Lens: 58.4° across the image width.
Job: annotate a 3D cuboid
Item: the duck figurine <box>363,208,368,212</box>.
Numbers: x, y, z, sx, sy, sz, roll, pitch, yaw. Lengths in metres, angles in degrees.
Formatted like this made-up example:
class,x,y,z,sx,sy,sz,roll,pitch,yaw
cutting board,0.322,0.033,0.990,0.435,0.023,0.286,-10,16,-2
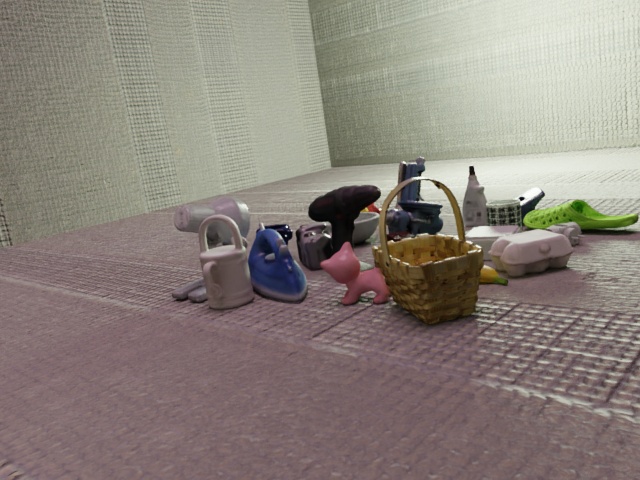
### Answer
class,x,y,z,sx,sy,sz,roll,pitch,yaw
duck figurine,0.128,-0.070,1.776,0.077,0.086,0.104,-7,12,4

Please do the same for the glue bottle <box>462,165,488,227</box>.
class,x,y,z,sx,sy,sz,roll,pitch,yaw
glue bottle,0.434,-0.124,1.609,0.037,0.173,0.077,-19,16,-40

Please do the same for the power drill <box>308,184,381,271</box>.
class,x,y,z,sx,sy,sz,roll,pitch,yaw
power drill,0.065,-0.023,1.302,0.076,0.208,0.228,-18,15,-38

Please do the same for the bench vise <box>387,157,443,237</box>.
class,x,y,z,sx,sy,sz,roll,pitch,yaw
bench vise,0.250,-0.103,1.522,0.121,0.220,0.208,0,14,34

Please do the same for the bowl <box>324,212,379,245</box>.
class,x,y,z,sx,sy,sz,roll,pitch,yaw
bowl,0.091,-0.028,1.634,0.167,0.075,0.167,-8,12,2

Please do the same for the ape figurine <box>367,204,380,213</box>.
class,x,y,z,sx,sy,sz,roll,pitch,yaw
ape figurine,0.164,-0.098,1.870,0.077,0.092,0.076,-3,13,25

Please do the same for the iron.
class,x,y,z,sx,sy,sz,roll,pitch,yaw
iron,-0.094,0.042,1.268,0.119,0.141,0.257,-13,13,-19

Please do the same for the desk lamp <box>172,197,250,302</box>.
class,x,y,z,sx,sy,sz,roll,pitch,yaw
desk lamp,-0.256,0.012,1.344,0.117,0.214,0.204,0,15,35

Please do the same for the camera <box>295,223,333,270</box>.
class,x,y,z,sx,sy,sz,roll,pitch,yaw
camera,0.013,0.005,1.466,0.137,0.101,0.143,-11,12,-12

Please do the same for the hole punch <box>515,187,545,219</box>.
class,x,y,z,sx,sy,sz,roll,pitch,yaw
hole punch,0.562,-0.093,1.572,0.101,0.091,0.108,-7,12,5

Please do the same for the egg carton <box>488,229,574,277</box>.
class,x,y,z,sx,sy,sz,roll,pitch,yaw
egg carton,0.427,0.025,1.162,0.150,0.069,0.107,-11,12,-12

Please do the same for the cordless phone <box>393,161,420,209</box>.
class,x,y,z,sx,sy,sz,roll,pitch,yaw
cordless phone,0.271,-0.155,1.838,0.094,0.185,0.147,-9,12,-2

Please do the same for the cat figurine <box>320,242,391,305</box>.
class,x,y,z,sx,sy,sz,roll,pitch,yaw
cat figurine,0.070,0.062,1.117,0.127,0.118,0.067,-5,12,15

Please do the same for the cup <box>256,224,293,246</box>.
class,x,y,z,sx,sy,sz,roll,pitch,yaw
cup,-0.111,0.011,1.541,0.117,0.095,0.092,3,16,42

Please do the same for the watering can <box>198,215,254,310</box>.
class,x,y,z,sx,sy,sz,roll,pitch,yaw
watering can,-0.206,0.040,1.229,0.101,0.194,0.172,-9,12,-4
